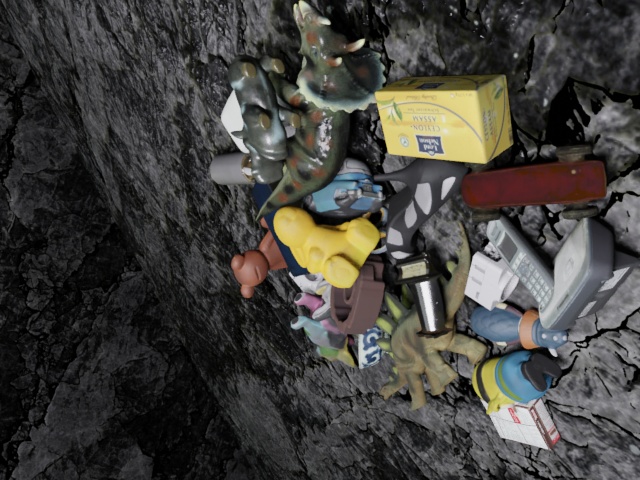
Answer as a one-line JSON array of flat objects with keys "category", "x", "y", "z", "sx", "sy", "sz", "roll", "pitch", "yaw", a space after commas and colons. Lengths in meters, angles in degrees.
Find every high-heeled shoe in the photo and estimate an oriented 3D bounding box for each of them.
[{"category": "high-heeled shoe", "x": 0.173, "y": -0.041, "z": 0.858, "sx": 0.145, "sy": 0.086, "sz": 0.248, "roll": 0, "pitch": 143, "yaw": 22}]

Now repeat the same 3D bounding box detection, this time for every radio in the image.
[{"category": "radio", "x": -0.059, "y": -0.037, "z": 1.144, "sx": 0.229, "sy": 0.073, "sz": 0.131, "roll": 64, "pitch": 158, "yaw": 4}]

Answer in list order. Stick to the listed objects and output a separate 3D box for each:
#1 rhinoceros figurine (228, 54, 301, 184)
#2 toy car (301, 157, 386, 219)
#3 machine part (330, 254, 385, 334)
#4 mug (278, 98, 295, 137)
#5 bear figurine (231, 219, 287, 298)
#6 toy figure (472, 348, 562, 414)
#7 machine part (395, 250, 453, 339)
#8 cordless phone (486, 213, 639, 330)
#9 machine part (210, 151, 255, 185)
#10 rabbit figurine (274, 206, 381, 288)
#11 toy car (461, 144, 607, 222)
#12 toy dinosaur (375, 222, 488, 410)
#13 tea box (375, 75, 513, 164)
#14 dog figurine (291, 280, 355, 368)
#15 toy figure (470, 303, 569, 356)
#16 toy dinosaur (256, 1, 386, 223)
[{"category": "rhinoceros figurine", "x": -0.091, "y": -0.176, "z": 0.792, "sx": 0.112, "sy": 0.073, "sz": 0.190, "roll": 3, "pitch": 112, "yaw": 46}, {"category": "toy car", "x": 0.039, "y": -0.095, "z": 0.941, "sx": 0.162, "sy": 0.109, "sz": 0.103, "roll": -12, "pitch": 76, "yaw": 59}, {"category": "machine part", "x": 0.071, "y": 0.094, "z": 1.039, "sx": 0.179, "sy": 0.056, "sz": 0.179, "roll": -172, "pitch": 90, "yaw": -76}, {"category": "mug", "x": -0.073, "y": -0.249, "z": 0.980, "sx": 0.107, "sy": 0.081, "sz": 0.109, "roll": 65, "pitch": 156, "yaw": 4}, {"category": "bear figurine", "x": -0.134, "y": 0.035, "z": 1.236, "sx": 0.132, "sy": 0.196, "sz": 0.120, "roll": 17, "pitch": 136, "yaw": 50}, {"category": "toy figure", "x": 0.312, "y": 0.220, "z": 0.866, "sx": 0.180, "sy": 0.082, "sz": 0.089, "roll": 104, "pitch": 155, "yaw": -63}, {"category": "machine part", "x": 0.169, "y": 0.091, "z": 0.876, "sx": 0.084, "sy": 0.039, "sz": 0.139, "roll": -23, "pitch": 80, "yaw": 43}, {"category": "cordless phone", "x": 0.295, "y": 0.009, "z": 0.697, "sx": 0.146, "sy": 0.089, "sz": 0.184, "roll": 95, "pitch": 151, "yaw": -49}, {"category": "machine part", "x": -0.186, "y": -0.166, "z": 1.237, "sx": 0.243, "sy": 0.079, "sz": 0.079, "roll": 7, "pitch": 125, "yaw": 55}, {"category": "rabbit figurine", "x": -0.002, "y": -0.003, "z": 0.931, "sx": 0.173, "sy": 0.122, "sz": 0.162, "roll": 29, "pitch": 173, "yaw": -7}, {"category": "toy car", "x": 0.264, "y": -0.069, "z": 0.677, "sx": 0.202, "sy": 0.053, "sz": 0.089, "roll": -1, "pitch": 98, "yaw": 55}, {"category": "toy dinosaur", "x": 0.191, "y": 0.165, "z": 0.974, "sx": 0.199, "sy": 0.105, "sz": 0.471, "roll": 49, "pitch": 140, "yaw": 22}, {"category": "tea box", "x": 0.163, "y": -0.164, "z": 0.719, "sx": 0.170, "sy": 0.068, "sz": 0.098, "roll": 15, "pitch": 130, "yaw": 49}, {"category": "dog figurine", "x": 0.042, "y": 0.198, "z": 1.229, "sx": 0.192, "sy": 0.108, "sz": 0.219, "roll": -27, "pitch": 127, "yaw": 20}, {"category": "toy figure", "x": 0.304, "y": 0.130, "z": 0.814, "sx": 0.155, "sy": 0.058, "sz": 0.064, "roll": 4, "pitch": 129, "yaw": 49}, {"category": "toy dinosaur", "x": -0.011, "y": -0.163, "z": 0.854, "sx": 0.192, "sy": 0.131, "sz": 0.404, "roll": 42, "pitch": 133, "yaw": 39}]
